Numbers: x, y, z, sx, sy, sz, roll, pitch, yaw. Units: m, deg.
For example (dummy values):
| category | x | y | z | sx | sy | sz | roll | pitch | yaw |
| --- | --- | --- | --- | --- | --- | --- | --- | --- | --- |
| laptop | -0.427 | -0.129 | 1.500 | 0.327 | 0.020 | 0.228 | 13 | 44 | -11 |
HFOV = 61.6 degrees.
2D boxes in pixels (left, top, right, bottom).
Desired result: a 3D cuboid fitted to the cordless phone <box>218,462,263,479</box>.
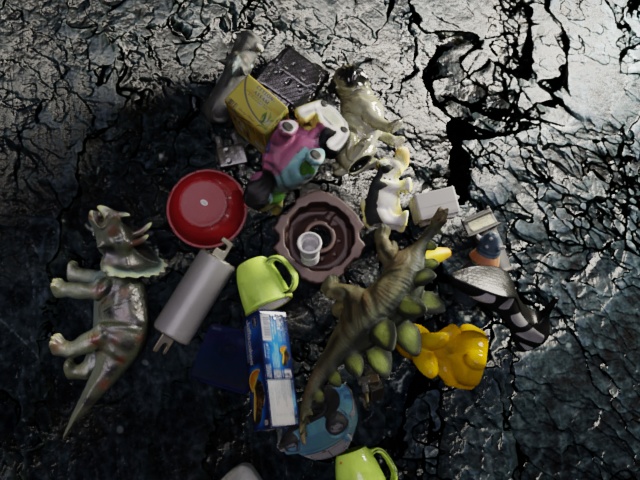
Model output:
| category | x | y | z | sx | sy | sz | roll | pitch | yaw |
| --- | --- | --- | --- | --- | --- | --- | --- | --- | --- |
| cordless phone | -0.133 | 0.475 | 0.906 | 0.089 | 0.184 | 0.146 | -31 | 85 | -2 |

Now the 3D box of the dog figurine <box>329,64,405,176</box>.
| category | x | y | z | sx | sy | sz | roll | pitch | yaw |
| --- | --- | --- | --- | --- | --- | --- | --- | --- | --- |
| dog figurine | 0.055 | -0.239 | 1.065 | 0.172 | 0.121 | 0.191 | -34 | 71 | -9 |

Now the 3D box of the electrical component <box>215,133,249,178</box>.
| category | x | y | z | sx | sy | sz | roll | pitch | yaw |
| --- | --- | --- | --- | --- | --- | --- | --- | --- | --- |
| electrical component | -0.177 | -0.166 | 1.073 | 0.063 | 0.021 | 0.094 | -13 | 84 | -4 |

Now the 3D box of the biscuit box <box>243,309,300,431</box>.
| category | x | y | z | sx | sy | sz | roll | pitch | yaw |
| --- | --- | --- | --- | --- | --- | --- | --- | --- | --- |
| biscuit box | -0.088 | 0.225 | 0.939 | 0.059 | 0.063 | 0.202 | 8 | 63 | -35 |

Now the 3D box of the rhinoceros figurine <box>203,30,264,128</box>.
| category | x | y | z | sx | sy | sz | roll | pitch | yaw |
| --- | --- | --- | --- | --- | --- | --- | --- | --- | --- |
| rhinoceros figurine | -0.173 | -0.316 | 1.050 | 0.073 | 0.112 | 0.190 | 26 | 90 | 4 |

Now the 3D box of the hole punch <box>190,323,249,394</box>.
| category | x | y | z | sx | sy | sz | roll | pitch | yaw |
| --- | --- | --- | --- | --- | --- | --- | --- | --- | --- |
| hole punch | -0.169 | 0.218 | 0.990 | 0.142 | 0.092 | 0.115 | 15 | 78 | 3 |

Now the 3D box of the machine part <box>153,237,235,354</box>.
| category | x | y | z | sx | sy | sz | roll | pitch | yaw |
| --- | --- | --- | --- | --- | --- | --- | --- | --- | --- |
| machine part | -0.234 | 0.105 | 1.007 | 0.079 | 0.079 | 0.243 | 30 | 81 | 2 |

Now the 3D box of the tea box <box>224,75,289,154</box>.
| category | x | y | z | sx | sy | sz | roll | pitch | yaw |
| --- | --- | --- | --- | --- | --- | --- | --- | --- | --- |
| tea box | -0.113 | -0.225 | 1.009 | 0.098 | 0.169 | 0.068 | 41 | 83 | 2 |

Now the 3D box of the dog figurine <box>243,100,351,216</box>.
| category | x | y | z | sx | sy | sz | roll | pitch | yaw |
| --- | --- | --- | --- | --- | --- | --- | --- | --- | --- |
| dog figurine | -0.056 | -0.139 | 1.006 | 0.108 | 0.219 | 0.191 | 45 | 49 | 1 |

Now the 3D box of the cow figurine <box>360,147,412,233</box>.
| category | x | y | z | sx | sy | sz | roll | pitch | yaw |
| --- | --- | --- | --- | --- | --- | --- | --- | --- | --- |
| cow figurine | 0.130 | -0.103 | 1.057 | 0.098 | 0.068 | 0.167 | 4 | 81 | 4 |

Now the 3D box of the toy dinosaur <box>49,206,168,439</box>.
| category | x | y | z | sx | sy | sz | roll | pitch | yaw |
| --- | --- | --- | --- | --- | --- | --- | --- | --- | --- |
| toy dinosaur | -0.377 | 0.144 | 0.982 | 0.192 | 0.131 | 0.404 | -3 | 89 | -2 |

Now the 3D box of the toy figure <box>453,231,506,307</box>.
| category | x | y | z | sx | sy | sz | roll | pitch | yaw |
| --- | --- | --- | --- | --- | --- | --- | --- | --- | --- |
| toy figure | 0.302 | 0.052 | 1.020 | 0.064 | 0.058 | 0.154 | 22 | 110 | 3 |

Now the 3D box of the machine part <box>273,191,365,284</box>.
| category | x | y | z | sx | sy | sz | roll | pitch | yaw |
| --- | --- | --- | --- | --- | --- | --- | --- | --- | --- |
| machine part | -0.002 | -0.003 | 1.041 | 0.179 | 0.056 | 0.179 | 0 | 81 | -2 |

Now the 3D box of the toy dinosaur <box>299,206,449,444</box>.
| category | x | y | z | sx | sy | sz | roll | pitch | yaw |
| --- | --- | --- | --- | --- | --- | --- | --- | --- | --- |
| toy dinosaur | 0.090 | 0.133 | 0.949 | 0.471 | 0.105 | 0.199 | -51 | 45 | -1 |

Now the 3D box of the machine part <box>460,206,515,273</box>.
| category | x | y | z | sx | sy | sz | roll | pitch | yaw |
| --- | --- | --- | --- | --- | --- | --- | --- | --- | --- |
| machine part | 0.337 | 0.007 | 1.063 | 0.084 | 0.039 | 0.139 | -25 | 82 | -14 |

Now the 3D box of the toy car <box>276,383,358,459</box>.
| category | x | y | z | sx | sy | sz | roll | pitch | yaw |
| --- | --- | --- | --- | --- | --- | --- | --- | --- | --- |
| toy car | 0.006 | 0.344 | 0.974 | 0.162 | 0.109 | 0.102 | -30 | 109 | 2 |

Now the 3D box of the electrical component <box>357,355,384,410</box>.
| category | x | y | z | sx | sy | sz | roll | pitch | yaw |
| --- | --- | --- | --- | --- | --- | --- | --- | --- | --- |
| electrical component | 0.089 | 0.267 | 0.991 | 0.045 | 0.102 | 0.078 | -19 | 59 | -9 |

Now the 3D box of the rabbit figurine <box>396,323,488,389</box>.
| category | x | y | z | sx | sy | sz | roll | pitch | yaw |
| --- | --- | --- | --- | --- | --- | --- | --- | --- | --- |
| rabbit figurine | 0.214 | 0.207 | 0.987 | 0.173 | 0.162 | 0.121 | 18 | 94 | 18 |

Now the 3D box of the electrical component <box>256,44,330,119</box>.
| category | x | y | z | sx | sy | sz | roll | pitch | yaw |
| --- | --- | --- | --- | --- | --- | --- | --- | --- | --- |
| electrical component | -0.062 | -0.308 | 1.080 | 0.115 | 0.058 | 0.134 | 34 | 82 | 4 |

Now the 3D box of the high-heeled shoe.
| category | x | y | z | sx | sy | sz | roll | pitch | yaw |
| --- | --- | --- | --- | --- | --- | --- | --- | --- | --- |
| high-heeled shoe | 0.322 | 0.133 | 0.991 | 0.249 | 0.086 | 0.145 | 16 | 125 | -11 |
